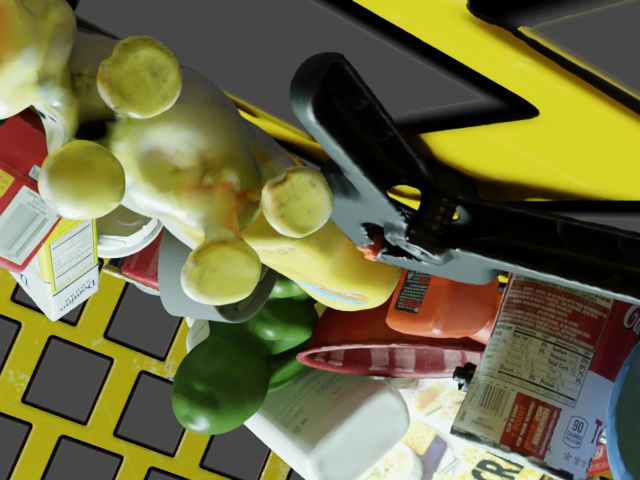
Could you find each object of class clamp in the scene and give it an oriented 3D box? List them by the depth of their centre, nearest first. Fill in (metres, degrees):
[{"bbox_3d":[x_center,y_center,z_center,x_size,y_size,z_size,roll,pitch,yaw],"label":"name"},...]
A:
[{"bbox_3d":[0.057,-0.007,0.448,0.164,0.036,0.210,27,171,-1],"label":"clamp"}]

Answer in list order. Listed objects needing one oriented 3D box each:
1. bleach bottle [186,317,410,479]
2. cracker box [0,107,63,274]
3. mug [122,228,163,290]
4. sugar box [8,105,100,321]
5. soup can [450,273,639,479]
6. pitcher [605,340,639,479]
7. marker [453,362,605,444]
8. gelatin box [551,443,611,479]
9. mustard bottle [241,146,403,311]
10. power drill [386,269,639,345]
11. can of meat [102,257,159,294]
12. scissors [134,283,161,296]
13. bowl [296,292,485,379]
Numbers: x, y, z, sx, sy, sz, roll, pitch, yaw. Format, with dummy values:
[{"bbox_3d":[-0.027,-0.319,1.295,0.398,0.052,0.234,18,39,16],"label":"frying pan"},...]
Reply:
[{"bbox_3d":[-0.038,0.113,0.922,0.251,0.102,0.068,34,157,48],"label":"bleach bottle"},{"bbox_3d":[-0.225,-0.083,0.475,0.214,0.072,0.164,34,175,17],"label":"cracker box"},{"bbox_3d":[-0.121,0.002,0.880,0.117,0.081,0.093,18,172,29],"label":"mug"},{"bbox_3d":[-0.174,-0.026,0.633,0.093,0.048,0.176,47,158,12],"label":"sugar box"},{"bbox_3d":[0.110,0.057,0.507,0.068,0.102,0.068,22,172,3],"label":"soup can"},{"bbox_3d":[0.245,0.111,0.467,0.242,0.149,0.145,31,-175,-34],"label":"pitcher"},{"bbox_3d":[0.137,0.101,0.650,0.121,0.020,0.020,21,173,-5],"label":"marker"},{"bbox_3d":[0.154,0.117,0.699,0.073,0.030,0.089,1,-153,-40],"label":"gelatin box"},{"bbox_3d":[-0.004,0.000,0.611,0.096,0.058,0.191,20,172,29],"label":"mustard bottle"},{"bbox_3d":[0.143,0.060,0.607,0.187,0.057,0.185,24,173,-12],"label":"power drill"},{"bbox_3d":[-0.130,0.008,0.948,0.102,0.084,0.057,23,173,-7],"label":"can of meat"},{"bbox_3d":[-0.106,0.004,1.049,0.016,0.096,0.201,-11,-178,43],"label":"scissors"},{"bbox_3d":[0.064,0.063,0.762,0.162,0.055,0.162,2,165,0],"label":"bowl"}]
